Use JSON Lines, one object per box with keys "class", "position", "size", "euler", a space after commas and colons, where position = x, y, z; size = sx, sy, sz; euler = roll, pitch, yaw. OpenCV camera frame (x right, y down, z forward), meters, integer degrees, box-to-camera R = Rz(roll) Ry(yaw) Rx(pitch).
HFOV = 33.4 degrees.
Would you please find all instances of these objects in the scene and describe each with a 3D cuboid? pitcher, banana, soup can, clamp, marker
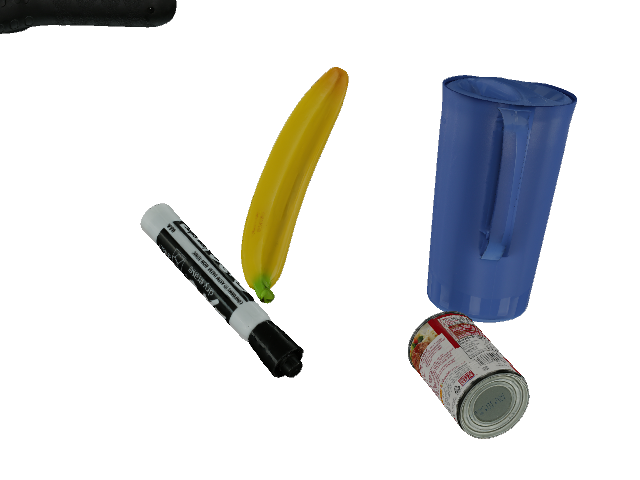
{"class": "pitcher", "position": [0.176, -0.040, 1.089], "size": [0.148, 0.243, 0.145], "euler": [-13, 27, -41]}
{"class": "banana", "position": [-0.023, -0.040, 0.828], "size": [0.037, 0.197, 0.070], "euler": [27, -19, -32]}
{"class": "soup can", "position": [0.126, 0.114, 0.917], "size": [0.068, 0.068, 0.102], "euler": [0, 25, -22]}
{"class": "clamp", "position": [-0.173, -0.141, 0.606], "size": [0.171, 0.039, 0.120], "euler": [-6, 23, -13]}
{"class": "marker", "position": [-0.049, 0.025, 0.532], "size": [0.121, 0.020, 0.020], "euler": [44, 25, 29]}
